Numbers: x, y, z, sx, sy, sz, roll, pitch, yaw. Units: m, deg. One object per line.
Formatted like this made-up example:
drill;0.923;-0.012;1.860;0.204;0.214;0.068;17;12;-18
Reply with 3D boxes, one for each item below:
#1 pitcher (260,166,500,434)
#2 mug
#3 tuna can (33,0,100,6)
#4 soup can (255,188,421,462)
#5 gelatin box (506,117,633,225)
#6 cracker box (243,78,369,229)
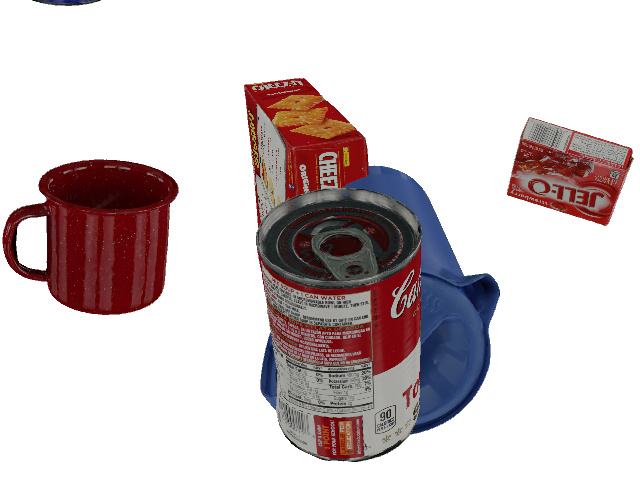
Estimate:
pitcher;0.038;0.036;0.829;0.149;0.145;0.243;9;23;-5
mug;-0.157;0.000;0.730;0.117;0.081;0.093;-6;28;-27
tuna can;-0.219;-0.232;0.910;0.086;0.034;0.086;5;35;-4
soup can;0.010;0.038;0.463;0.068;0.102;0.068;-3;35;2
gelatin box;0.204;-0.055;0.876;0.089;0.030;0.073;19;-34;13
cracker box;-0.012;-0.045;0.985;0.072;0.164;0.214;-9;24;-11
